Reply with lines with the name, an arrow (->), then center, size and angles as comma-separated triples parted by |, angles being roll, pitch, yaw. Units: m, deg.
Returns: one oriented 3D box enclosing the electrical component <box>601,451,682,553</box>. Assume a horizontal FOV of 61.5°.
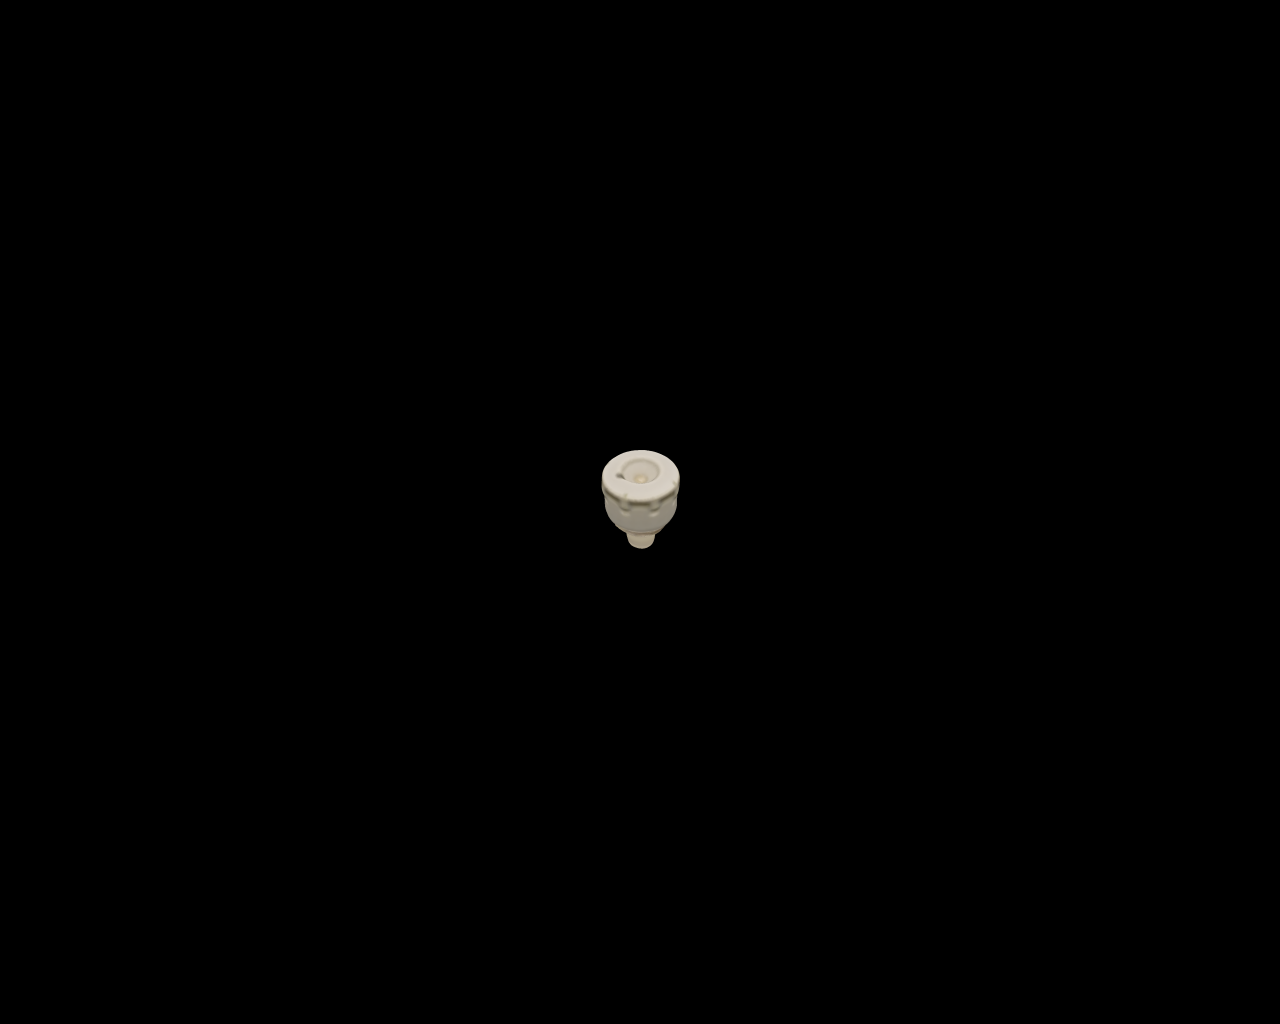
electrical component -> 0.001, -0.003, 0.650 | 0.048, 0.062, 0.048 | 0, 43, 0
